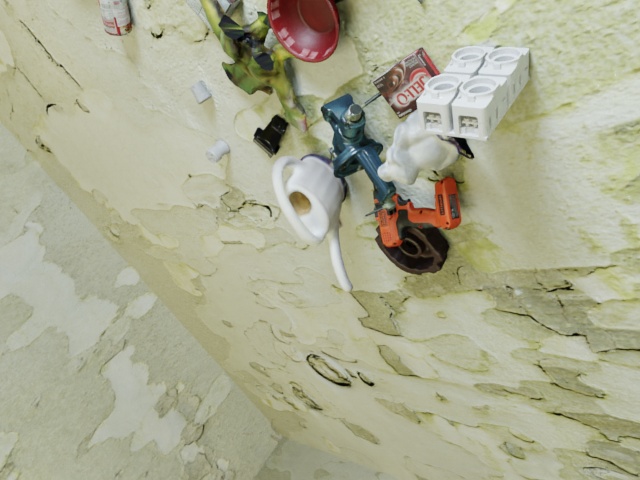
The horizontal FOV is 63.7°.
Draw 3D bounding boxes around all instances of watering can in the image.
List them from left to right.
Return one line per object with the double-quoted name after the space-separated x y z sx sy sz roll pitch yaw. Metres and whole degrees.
0.004 -0.061 1.209 0.103 0.343 0.229 -18 28 33 "watering can"

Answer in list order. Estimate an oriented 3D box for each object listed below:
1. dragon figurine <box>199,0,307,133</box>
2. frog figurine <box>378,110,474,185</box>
-0.166 -0.389 1.103 0.409 0.124 0.240 42 -23 -7 "dragon figurine"
0.183 -0.168 0.960 0.137 0.125 0.157 13 -33 -43 "frog figurine"
